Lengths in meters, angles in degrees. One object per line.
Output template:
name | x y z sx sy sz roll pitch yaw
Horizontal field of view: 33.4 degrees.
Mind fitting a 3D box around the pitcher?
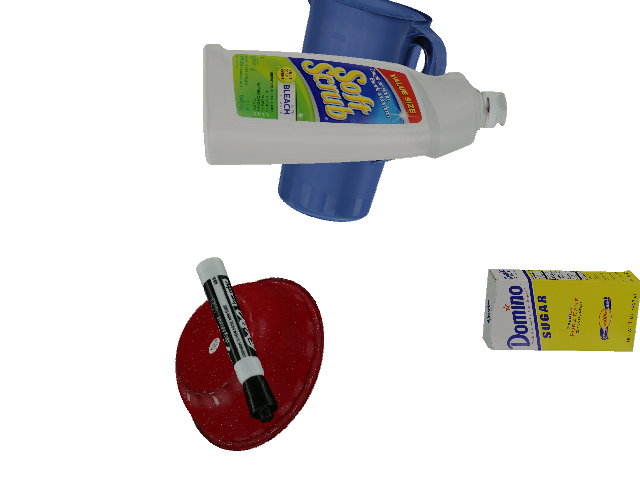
pitcher | 0.037 -0.144 1.170 0.145 0.243 0.149 10 20 -9

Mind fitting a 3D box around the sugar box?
sugar box | 0.287 0.084 1.276 0.176 0.093 0.048 0 18 -5

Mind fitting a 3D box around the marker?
marker | -0.054 0.064 0.696 0.020 0.121 0.020 -18 -31 -11

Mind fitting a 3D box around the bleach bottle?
bleach bottle | 0.028 -0.114 0.895 0.250 0.102 0.068 -2 -29 -4

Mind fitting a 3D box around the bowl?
bowl | -0.076 0.099 0.933 0.162 0.162 0.055 0 -23 43
